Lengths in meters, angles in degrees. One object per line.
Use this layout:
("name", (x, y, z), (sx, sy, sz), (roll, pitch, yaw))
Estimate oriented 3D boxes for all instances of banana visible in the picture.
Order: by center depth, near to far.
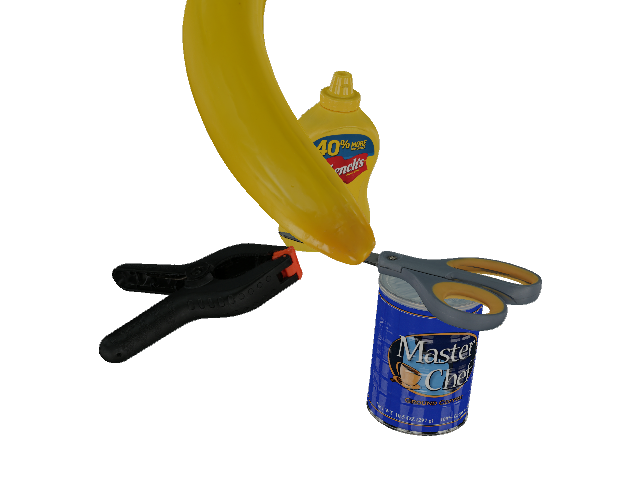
("banana", (-0.026, -0.074, 0.483), (0.069, 0.198, 0.037), (-7, -30, -5))

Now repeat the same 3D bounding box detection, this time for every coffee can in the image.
("coffee can", (0.102, 0.103, 1.040), (0.103, 0.140, 0.103), (4, 23, -2))

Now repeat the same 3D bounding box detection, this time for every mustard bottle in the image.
("mustard bottle", (0.012, -0.083, 1.107), (0.096, 0.192, 0.058), (-4, 30, -19))

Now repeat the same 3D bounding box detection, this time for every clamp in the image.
("clamp", (-0.101, 0.046, 0.863), (0.172, 0.039, 0.120), (-13, 38, 14))

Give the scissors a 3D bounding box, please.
("scissors", (0.054, 0.026, 0.759), (0.202, 0.016, 0.096), (8, 26, 13))
